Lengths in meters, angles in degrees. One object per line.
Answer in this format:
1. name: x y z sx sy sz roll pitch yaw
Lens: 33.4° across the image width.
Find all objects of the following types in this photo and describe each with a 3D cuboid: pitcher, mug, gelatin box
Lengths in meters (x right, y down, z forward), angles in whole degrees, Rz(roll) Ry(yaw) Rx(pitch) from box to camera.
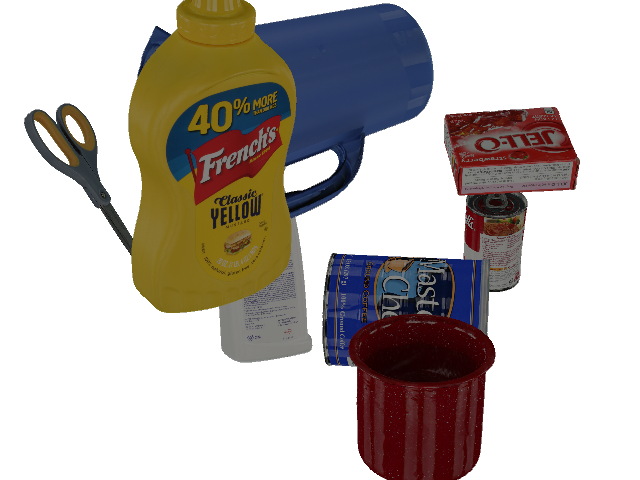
1. pitcher: -0.022 -0.119 0.917 0.242 0.149 0.145 -19 33 -27
2. mug: 0.070 0.100 0.702 0.093 0.081 0.117 12 27 26
3. gelatin box: 0.141 -0.068 0.795 0.089 0.030 0.073 -4 38 0

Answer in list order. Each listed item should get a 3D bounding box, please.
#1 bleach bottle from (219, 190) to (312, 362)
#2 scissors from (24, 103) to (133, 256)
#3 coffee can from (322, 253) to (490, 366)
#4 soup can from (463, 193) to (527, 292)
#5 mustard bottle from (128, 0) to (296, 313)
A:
1. bleach bottle: -0.062 0.001 1.155 0.102 0.251 0.068 -7 15 -27
2. scissors: -0.225 -0.060 1.094 0.016 0.201 0.096 -26 26 27
3. coffee can: 0.078 0.065 0.950 0.140 0.103 0.102 2 0 9
4. soup can: 0.197 -0.001 1.209 0.068 0.102 0.068 -1 32 1
5. mustard bottle: -0.058 -0.056 0.589 0.096 0.192 0.058 -18 38 -31
